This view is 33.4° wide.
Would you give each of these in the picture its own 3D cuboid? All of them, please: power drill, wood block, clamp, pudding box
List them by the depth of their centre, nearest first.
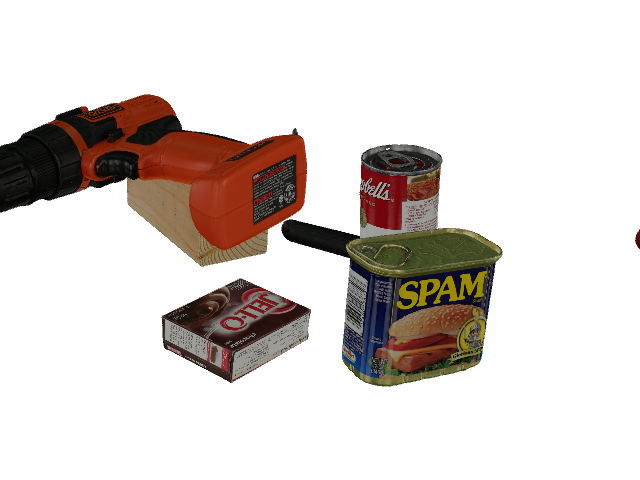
[{"bbox_3d":[-0.118,-0.048,0.724,0.188,0.057,0.184,17,31,31],"label":"power drill"},{"bbox_3d":[-0.078,0.082,0.995,0.090,0.039,0.113,21,32,33],"label":"pudding box"},{"bbox_3d":[0.067,0.013,1.248,0.164,0.036,0.210,-22,52,-39],"label":"clamp"},{"bbox_3d":[-0.151,-0.054,1.278,0.090,0.090,0.206,-12,27,-30],"label":"wood block"}]

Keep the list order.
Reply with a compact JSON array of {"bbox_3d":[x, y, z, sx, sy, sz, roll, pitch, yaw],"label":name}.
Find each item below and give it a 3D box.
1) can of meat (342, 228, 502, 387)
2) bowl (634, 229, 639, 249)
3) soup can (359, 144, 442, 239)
[{"bbox_3d":[0.065,0.043,0.707,0.101,0.084,0.058,-7,24,-28],"label":"can of meat"},{"bbox_3d":[0.410,0.025,1.111,0.162,0.055,0.162,-3,22,1],"label":"bowl"},{"bbox_3d":[0.067,-0.023,0.908,0.068,0.102,0.068,0,25,0],"label":"soup can"}]
